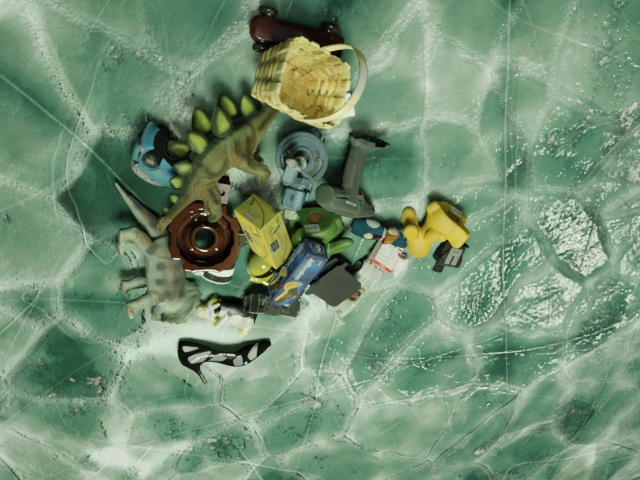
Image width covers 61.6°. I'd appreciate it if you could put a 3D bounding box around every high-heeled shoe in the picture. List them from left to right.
[{"bbox_3d":[-0.274,0.302,1.528,0.249,0.086,0.145,-27,93,-18],"label":"high-heeled shoe"}]

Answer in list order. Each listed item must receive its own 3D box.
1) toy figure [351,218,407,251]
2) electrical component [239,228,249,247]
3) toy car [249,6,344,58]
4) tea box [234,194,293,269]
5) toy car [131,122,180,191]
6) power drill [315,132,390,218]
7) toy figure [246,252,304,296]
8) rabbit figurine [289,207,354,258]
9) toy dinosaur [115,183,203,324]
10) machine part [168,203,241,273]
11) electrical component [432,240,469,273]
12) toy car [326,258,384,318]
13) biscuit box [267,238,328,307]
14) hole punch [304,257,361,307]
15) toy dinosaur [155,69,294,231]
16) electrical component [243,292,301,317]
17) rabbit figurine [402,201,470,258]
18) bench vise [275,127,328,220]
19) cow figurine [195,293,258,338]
[{"bbox_3d":[0.158,-0.017,1.404,0.154,0.064,0.057,17,156,1],"label":"toy figure"},{"bbox_3d":[-0.207,-0.020,1.347,0.102,0.045,0.078,3,148,-13],"label":"electrical component"},{"bbox_3d":[-0.049,-0.425,1.131,0.202,0.053,0.089,6,100,-18],"label":"toy car"},{"bbox_3d":[-0.130,-0.018,1.275,0.068,0.098,0.169,-44,148,-18],"label":"tea box"},{"bbox_3d":[-0.359,-0.173,1.189,0.103,0.109,0.161,-16,139,25],"label":"toy car"},{"bbox_3d":[0.092,-0.151,1.299,0.232,0.086,0.207,-2,123,-51],"label":"power drill"},{"bbox_3d":[-0.109,0.085,1.407,0.180,0.082,0.089,34,136,-26],"label":"toy figure"},{"bbox_3d":[-0.003,-0.004,1.384,0.159,0.121,0.170,-15,142,-13],"label":"rabbit figurine"},{"bbox_3d":[-0.389,0.056,1.310,0.192,0.131,0.404,-9,116,-29],"label":"toy dinosaur"},{"bbox_3d":[-0.273,-0.004,1.263,0.179,0.056,0.179,1,88,-18],"label":"machine part"},{"bbox_3d":[0.361,0.050,1.526,0.075,0.048,0.119,15,114,-21],"label":"electrical component"},{"bbox_3d":[0.096,0.133,1.505,0.073,0.056,0.201,32,109,-28],"label":"toy car"},{"bbox_3d":[-0.057,0.081,1.307,0.063,0.059,0.202,17,130,-26],"label":"biscuit box"},{"bbox_3d":[0.032,0.099,1.440,0.142,0.092,0.115,-36,130,17],"label":"hole punch"},{"bbox_3d":[-0.192,-0.202,1.158,0.471,0.105,0.198,-47,128,-12],"label":"toy dinosaur"},{"bbox_3d":[-0.122,0.173,1.430,0.134,0.115,0.058,12,80,-37],"label":"electrical component"},{"bbox_3d":[0.290,-0.017,1.432,0.162,0.122,0.173,23,132,-22],"label":"rabbit figurine"},{"bbox_3d":[-0.055,-0.147,1.202,0.129,0.240,0.223,28,99,0],"label":"bench vise"},{"bbox_3d":[-0.249,0.192,1.449,0.167,0.068,0.098,27,106,-30],"label":"cow figurine"}]
